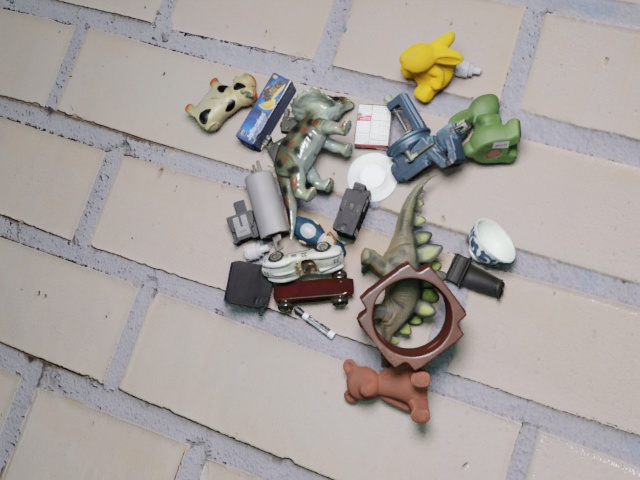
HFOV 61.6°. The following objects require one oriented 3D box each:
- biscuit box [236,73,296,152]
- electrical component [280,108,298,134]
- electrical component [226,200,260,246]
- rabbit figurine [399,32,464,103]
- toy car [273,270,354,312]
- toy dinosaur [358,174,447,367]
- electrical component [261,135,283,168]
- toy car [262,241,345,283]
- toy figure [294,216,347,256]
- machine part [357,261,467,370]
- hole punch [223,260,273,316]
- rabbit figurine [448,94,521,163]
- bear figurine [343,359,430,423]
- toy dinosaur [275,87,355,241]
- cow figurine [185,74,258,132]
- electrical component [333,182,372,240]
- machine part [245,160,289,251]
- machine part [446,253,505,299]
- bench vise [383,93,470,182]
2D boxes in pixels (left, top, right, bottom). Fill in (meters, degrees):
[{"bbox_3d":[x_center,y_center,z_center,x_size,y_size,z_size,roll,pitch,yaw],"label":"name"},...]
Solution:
[{"bbox_3d":[-0.142,-0.336,1.422,0.059,0.062,0.202,29,86,15],"label":"biscuit box"},{"bbox_3d":[-0.075,-0.302,1.424,0.063,0.021,0.094,5,82,11],"label":"electrical component"},{"bbox_3d":[-0.199,-0.050,1.392,0.075,0.047,0.119,-15,80,7],"label":"electrical component"},{"bbox_3d":[0.261,-0.419,1.290,0.162,0.173,0.122,-21,76,32],"label":"rabbit figurine"},{"bbox_3d":[-0.015,0.127,1.325,0.202,0.053,0.089,-6,59,8],"label":"toy car"},{"bbox_3d":[0.193,0.072,1.275,0.199,0.105,0.471,4,91,4],"label":"toy dinosaur"},{"bbox_3d":[-0.108,-0.229,1.406,0.078,0.045,0.102,-24,77,7],"label":"electrical component"},{"bbox_3d":[-0.041,0.057,1.297,0.202,0.073,0.056,-13,44,2],"label":"toy car"},{"bbox_3d":[-0.003,-0.003,1.344,0.155,0.058,0.064,32,115,12],"label":"toy figure"},{"bbox_3d":[0.199,0.163,1.181,0.201,0.087,0.201,-38,90,4],"label":"machine part"},{"bbox_3d":[-0.181,0.113,1.351,0.116,0.092,0.142,13,79,-18],"label":"hole punch"},{"bbox_3d":[0.396,-0.273,1.304,0.159,0.121,0.170,-9,61,16],"label":"rabbit figurine"},{"bbox_3d":[0.147,0.334,1.223,0.196,0.132,0.120,3,94,4],"label":"bear figurine"},{"bbox_3d":[-0.040,-0.215,1.336,0.192,0.131,0.404,29,84,26],"label":"toy dinosaur"},{"bbox_3d":[-0.248,-0.369,1.437,0.195,0.085,0.127,-44,70,-2],"label":"cow figurine"},{"bbox_3d":[0.081,-0.071,1.309,0.058,0.115,0.134,20,84,8],"label":"electrical component"},{"bbox_3d":[-0.136,-0.086,1.371,0.079,0.079,0.243,-19,79,7],"label":"machine part"},{"bbox_3d":[0.369,0.088,1.269,0.139,0.039,0.084,28,80,15],"label":"machine part"},{"bbox_3d":[0.235,-0.260,1.285,0.223,0.129,0.240,-39,74,45],"label":"bench vise"}]
